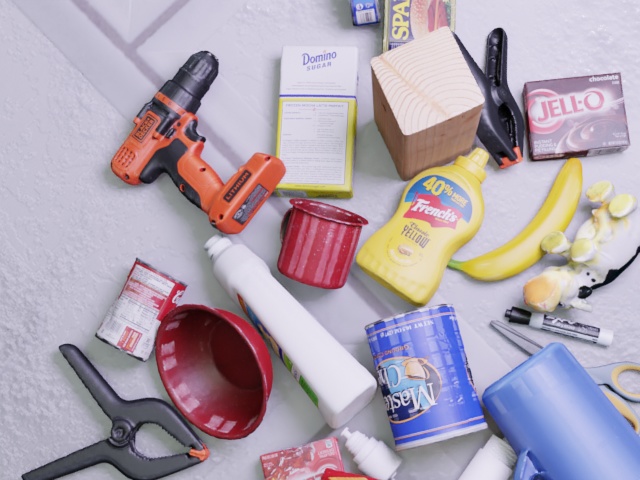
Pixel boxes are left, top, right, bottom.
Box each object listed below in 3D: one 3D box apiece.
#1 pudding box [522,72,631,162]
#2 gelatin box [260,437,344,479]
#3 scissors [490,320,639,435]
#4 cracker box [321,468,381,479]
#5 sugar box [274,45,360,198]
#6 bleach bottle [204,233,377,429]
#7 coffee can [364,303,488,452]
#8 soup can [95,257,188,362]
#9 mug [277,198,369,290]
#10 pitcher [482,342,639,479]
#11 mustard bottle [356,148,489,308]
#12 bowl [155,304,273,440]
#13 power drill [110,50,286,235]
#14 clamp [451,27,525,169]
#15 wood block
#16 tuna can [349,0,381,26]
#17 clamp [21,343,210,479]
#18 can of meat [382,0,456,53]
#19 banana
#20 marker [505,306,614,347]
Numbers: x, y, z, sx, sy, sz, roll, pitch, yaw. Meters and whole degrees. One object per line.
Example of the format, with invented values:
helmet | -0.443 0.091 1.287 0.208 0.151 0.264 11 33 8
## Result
pudding box | 0.295 -0.142 1.235 0.113 0.039 0.090 -5 79 3
gelatin box | -0.016 0.266 1.192 0.089 0.030 0.073 -14 79 2
scissors | 0.294 0.136 1.199 0.096 0.016 0.202 -41 80 -3
cracker box | 0.092 0.348 1.130 0.214 0.072 0.164 10 98 7
sugar box | -0.003 -0.139 1.255 0.093 0.048 0.176 3 77 7
bleach bottle | -0.042 0.093 1.200 0.068 0.102 0.251 -39 73 -12
coffee can | 0.115 0.150 1.166 0.103 0.103 0.140 -15 79 2
soup can | -0.204 0.080 1.220 0.068 0.068 0.102 27 84 8
mug | -0.008 0.001 1.210 0.117 0.093 0.081 27 106 45
pitcher | 0.273 0.237 1.120 0.145 0.149 0.243 -39 78 17
mustard bottle | 0.132 -0.025 1.217 0.096 0.058 0.191 34 84 21
bowl | -0.107 0.138 1.186 0.162 0.055 0.162 15 116 33
power drill | -0.131 -0.109 1.235 0.188 0.057 0.184 37 92 25
clamp | 0.202 -0.171 1.235 0.120 0.039 0.171 -26 97 -40
wood block | 0.113 -0.141 1.164 0.090 0.206 0.091 -24 80 0
tuna can | 0.049 -0.296 1.257 0.034 0.086 0.086 -8 80 5
clamp | -0.227 0.209 1.215 0.210 0.036 0.164 6 82 7
can of meat | 0.116 -0.261 1.261 0.084 0.057 0.102 2 81 2
banana | 0.238 -0.012 1.218 0.198 0.037 0.070 -38 80 -3
marker | 0.269 0.097 1.206 0.121 0.020 0.020 14 81 7
